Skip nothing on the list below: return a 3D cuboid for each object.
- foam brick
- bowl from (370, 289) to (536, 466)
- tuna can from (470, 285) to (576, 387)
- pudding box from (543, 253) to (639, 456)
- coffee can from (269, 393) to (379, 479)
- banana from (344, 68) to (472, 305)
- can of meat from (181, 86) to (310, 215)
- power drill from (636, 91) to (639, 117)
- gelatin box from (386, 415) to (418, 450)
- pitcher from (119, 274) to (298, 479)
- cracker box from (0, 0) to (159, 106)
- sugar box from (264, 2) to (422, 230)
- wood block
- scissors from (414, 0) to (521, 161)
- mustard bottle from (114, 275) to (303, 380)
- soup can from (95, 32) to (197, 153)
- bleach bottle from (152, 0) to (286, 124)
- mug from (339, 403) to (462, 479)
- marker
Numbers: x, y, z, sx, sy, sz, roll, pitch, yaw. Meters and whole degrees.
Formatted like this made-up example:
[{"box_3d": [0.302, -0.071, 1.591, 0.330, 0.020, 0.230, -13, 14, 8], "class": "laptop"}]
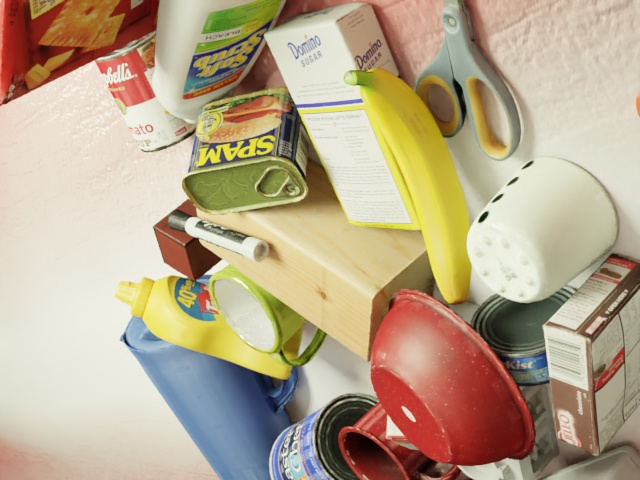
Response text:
[{"box_3d": [-0.123, -0.007, 1.094, 0.053, 0.078, 0.051, 28, 145, 35], "class": "foam brick"}, {"box_3d": [0.088, 0.118, 0.821, 0.162, 0.055, 0.162, 46, 158, 24], "class": "bowl"}, {"box_3d": [0.158, 0.069, 0.795, 0.086, 0.086, 0.033, 15, 136, 46], "class": "tuna can"}, {"box_3d": [0.200, 0.081, 0.748, 0.039, 0.089, 0.113, 21, 138, 38], "class": "pudding box"}, {"box_3d": [0.016, 0.230, 1.139, 0.103, 0.102, 0.140, 49, 149, 3], "class": "coffee can"}, {"box_3d": [0.070, -0.048, 0.773, 0.037, 0.069, 0.197, -7, 120, 44], "class": "banana"}, {"box_3d": [-0.058, -0.075, 0.892, 0.102, 0.084, 0.057, -9, 142, 20], "class": "can of meat"}, {"box_3d": [0.275, -0.025, 0.565, 0.184, 0.057, 0.188, 58, 149, -11], "class": "power drill"}, {"box_3d": [0.082, 0.137, 0.946, 0.030, 0.089, 0.073, -3, 162, 20], "class": "gelatin box"}, {"box_3d": [-0.107, 0.168, 1.229, 0.149, 0.145, 0.243, 26, 147, 56], "class": "pitcher"}, {"box_3d": [-0.166, -0.205, 0.800, 0.072, 0.213, 0.164, 51, 150, 10], "class": "cracker box"}, {"box_3d": [0.031, -0.094, 0.830, 0.094, 0.048, 0.176, 5, 124, 52], "class": "sugar box"}, {"box_3d": [-0.007, 0.002, 0.938, 0.206, 0.090, 0.091, 34, 145, 27], "class": "wood block"}, {"box_3d": [0.082, -0.144, 0.735, 0.096, 0.016, 0.201, 4, 126, 51], "class": "scissors"}, {"box_3d": [-0.115, 0.080, 1.085, 0.191, 0.096, 0.058, 18, 114, -6], "class": "mustard bottle"}, {"box_3d": [-0.162, -0.143, 1.011, 0.069, 0.068, 0.102, 10, 131, 49], "class": "soup can"}, {"box_3d": [-0.084, -0.166, 0.871, 0.068, 0.102, 0.251, 64, 161, 13], "class": "bleach bottle"}, {"box_3d": [0.087, 0.198, 1.031, 0.117, 0.081, 0.093, 22, 139, 40], "class": "mug"}, {"box_3d": [-0.092, -0.005, 0.934, 0.121, 0.020, 0.020, 19, 137, 41], "class": "marker"}]
